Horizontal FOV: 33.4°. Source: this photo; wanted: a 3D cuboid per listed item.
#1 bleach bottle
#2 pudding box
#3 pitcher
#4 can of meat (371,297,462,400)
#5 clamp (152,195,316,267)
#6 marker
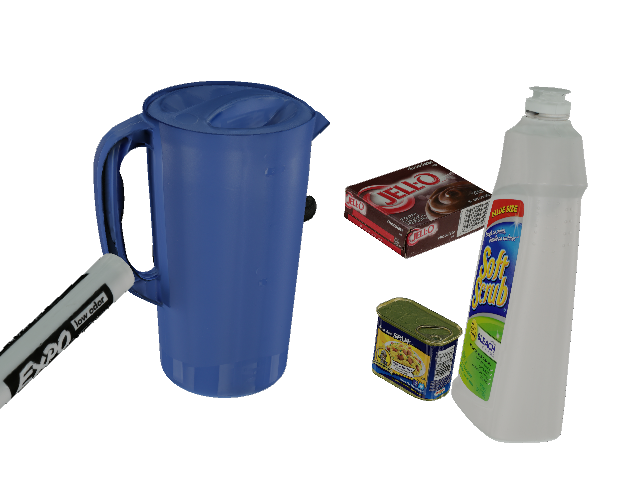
[{"bbox_3d":[0.149,0.014,0.777,0.068,0.251,0.103,0,15,-13],"label":"bleach bottle"},{"bbox_3d":[0.092,-0.032,1.002,0.113,0.039,0.090,-18,39,-35],"label":"pudding box"},{"bbox_3d":[-0.085,0.002,0.857,0.149,0.243,0.144,11,25,15],"label":"pitcher"},{"bbox_3d":[0.109,0.127,1.233,0.057,0.084,0.102,-20,36,-41],"label":"can of meat"},{"bbox_3d":[-0.116,-0.009,1.061,0.165,0.036,0.209,20,39,14],"label":"clamp"},{"bbox_3d":[-0.122,0.048,0.443,0.020,0.020,0.121,0,35,40],"label":"marker"}]
